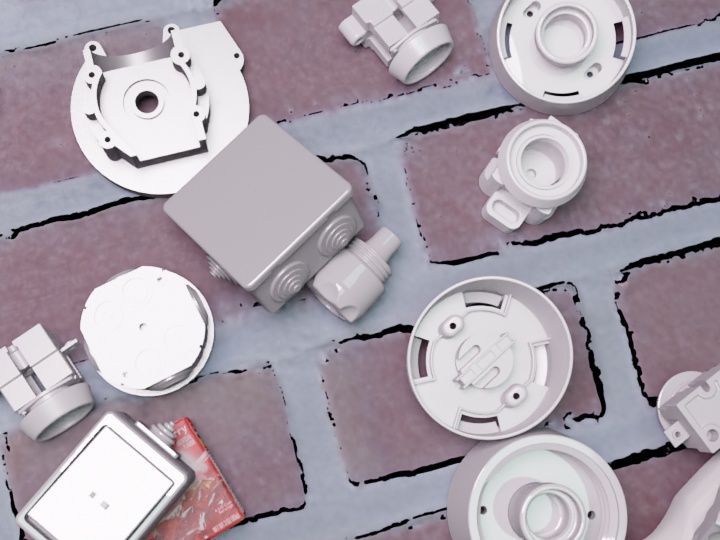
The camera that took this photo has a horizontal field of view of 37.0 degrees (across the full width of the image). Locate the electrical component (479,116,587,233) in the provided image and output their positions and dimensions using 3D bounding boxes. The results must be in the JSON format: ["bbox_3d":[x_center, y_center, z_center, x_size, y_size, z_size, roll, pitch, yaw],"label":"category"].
[{"bbox_3d":[0.114,-0.065,0.698,0.058,0.057,0.078,35,81,0],"label":"electrical component"}]

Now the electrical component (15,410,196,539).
[{"bbox_3d":[-0.140,0.124,0.616,0.062,0.061,0.096,40,80,2],"label":"electrical component"}]

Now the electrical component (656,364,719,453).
[{"bbox_3d":[0.219,0.088,0.687,0.066,0.055,0.048,-36,87,-9],"label":"electrical component"}]

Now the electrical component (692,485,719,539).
[{"bbox_3d":[0.263,0.152,0.610,0.121,0.078,0.063,24,57,14],"label":"electrical component"}]

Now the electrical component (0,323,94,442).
[{"bbox_3d":[-0.195,0.071,0.658,0.066,0.048,0.055,-35,79,-9],"label":"electrical component"}]

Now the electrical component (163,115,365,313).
[{"bbox_3d":[-0.057,-0.034,0.668,0.100,0.048,0.100,-44,61,-8],"label":"electrical component"}]

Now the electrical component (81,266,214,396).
[{"bbox_3d":[-0.131,0.037,0.665,0.080,0.051,0.080,1,82,-5],"label":"electrical component"}]

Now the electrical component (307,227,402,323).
[{"bbox_3d":[0.000,0.000,0.686,0.043,0.043,0.062,43,80,1],"label":"electrical component"}]

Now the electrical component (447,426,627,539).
[{"bbox_3d":[0.112,0.151,0.667,0.108,0.060,0.108,1,82,-5],"label":"electrical component"}]

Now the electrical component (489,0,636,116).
[{"bbox_3d":[0.137,-0.154,0.721,0.099,0.064,0.099,0,92,5],"label":"electrical component"}]

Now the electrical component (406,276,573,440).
[{"bbox_3d":[0.077,0.056,0.675,0.099,0.064,0.099,1,82,-5],"label":"electrical component"}]

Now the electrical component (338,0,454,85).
[{"bbox_3d":[0.029,-0.157,0.710,0.066,0.048,0.055,-36,79,-9],"label":"electrical component"}]
